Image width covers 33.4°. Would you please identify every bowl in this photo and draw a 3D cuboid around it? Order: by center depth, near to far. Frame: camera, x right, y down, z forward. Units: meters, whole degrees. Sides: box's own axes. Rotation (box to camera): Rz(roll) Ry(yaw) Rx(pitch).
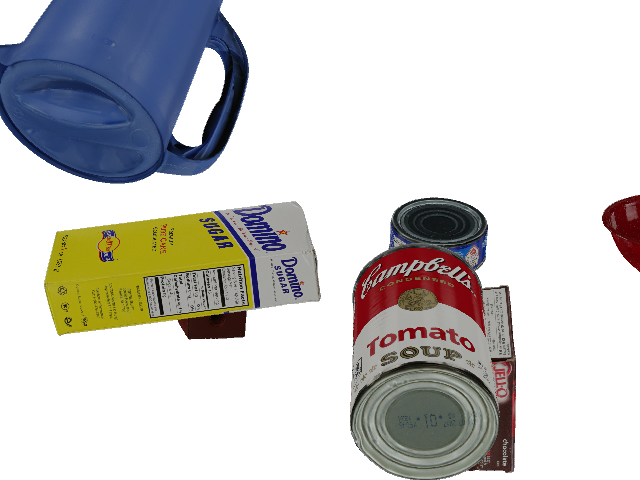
[{"bbox_3d":[0.373,0.002,1.102,0.162,0.055,0.162,-3,23,1],"label":"bowl"}]

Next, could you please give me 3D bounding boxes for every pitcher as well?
[{"bbox_3d":[-0.138,-0.169,0.849,0.145,0.242,0.149,1,-38,25],"label":"pitcher"}]

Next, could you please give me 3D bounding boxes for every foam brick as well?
[{"bbox_3d":[-0.093,0.040,0.924,0.053,0.078,0.051,-1,15,-18],"label":"foam brick"}]

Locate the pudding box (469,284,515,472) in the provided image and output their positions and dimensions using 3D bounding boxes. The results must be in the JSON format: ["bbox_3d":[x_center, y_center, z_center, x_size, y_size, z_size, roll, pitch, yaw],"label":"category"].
[{"bbox_3d":[0.118,0.095,0.755,0.039,0.090,0.113,0,24,5],"label":"pudding box"}]

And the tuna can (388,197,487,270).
[{"bbox_3d":[0.103,-0.004,0.933,0.086,0.034,0.086,0,31,0],"label":"tuna can"}]

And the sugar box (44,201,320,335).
[{"bbox_3d":[-0.093,0.016,0.729,0.176,0.048,0.093,-10,25,-4],"label":"sugar box"}]

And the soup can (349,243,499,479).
[{"bbox_3d":[0.048,0.056,0.512,0.068,0.068,0.102,0,31,3],"label":"soup can"}]
